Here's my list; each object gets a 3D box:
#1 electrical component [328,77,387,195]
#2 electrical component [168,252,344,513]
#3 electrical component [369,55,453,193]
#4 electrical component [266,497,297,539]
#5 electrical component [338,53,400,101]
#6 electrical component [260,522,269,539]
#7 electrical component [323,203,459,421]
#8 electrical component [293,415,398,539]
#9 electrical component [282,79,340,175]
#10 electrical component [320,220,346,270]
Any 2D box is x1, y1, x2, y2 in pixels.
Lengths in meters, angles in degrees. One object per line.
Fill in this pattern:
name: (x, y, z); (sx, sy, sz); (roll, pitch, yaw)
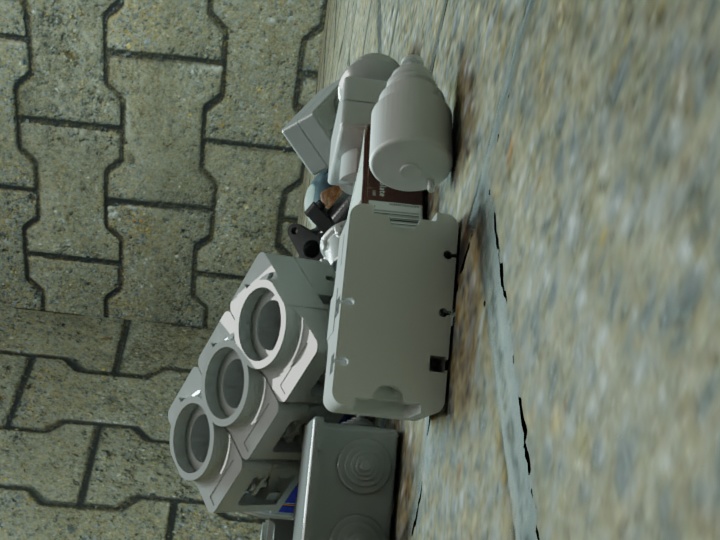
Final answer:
electrical component: (0.006, -0.072, 0.712); (0.083, 0.047, 0.075); (108, 167, -66)
electrical component: (-0.062, 0.074, 0.692); (0.150, 0.062, 0.089); (-58, 45, 26)
electrical component: (0.026, -0.075, 0.534); (0.040, 0.040, 0.078); (104, 171, -54)
electrical component: (-0.029, 0.189, 0.672); (0.081, 0.064, 0.042); (-89, 9, -47)
electrical component: (0.011, -0.132, 0.759); (0.062, 0.048, 0.048); (-78, -3, -64)
electrical component: (-0.058, 0.293, 0.874); (0.089, 0.062, 0.150); (-93, 11, -61)
electrical component: (0.013, 0.022, 0.496); (0.055, 0.050, 0.089); (120, 156, -77)
electrical component: (-0.009, 0.132, 0.612); (0.099, 0.048, 0.099); (119, 157, -77)
electrical component: (-0.009, -0.129, 0.894); (0.076, 0.047, 0.083); (-23, 20, 35)
electrical component: (0.000, 0.000, 0.714); (0.048, 0.048, 0.062); (102, 163, -47)
